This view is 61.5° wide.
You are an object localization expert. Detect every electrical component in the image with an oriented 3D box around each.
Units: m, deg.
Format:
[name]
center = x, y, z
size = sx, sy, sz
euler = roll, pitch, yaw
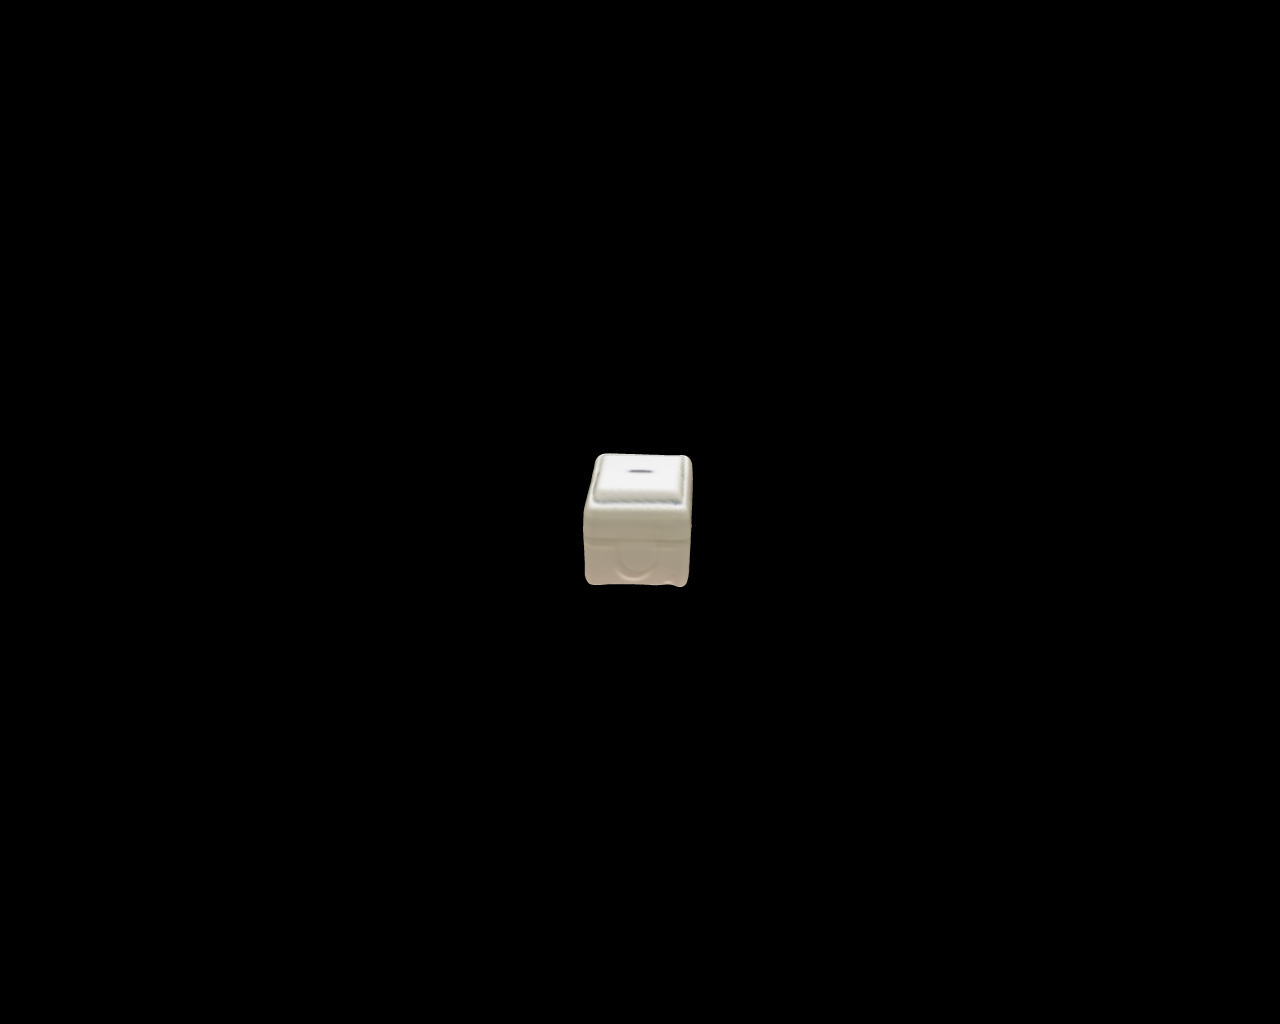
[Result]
[electrical component]
center = 0.001, -0.003, 0.650
size = 0.062, 0.061, 0.096
euler = 2, 27, 3
